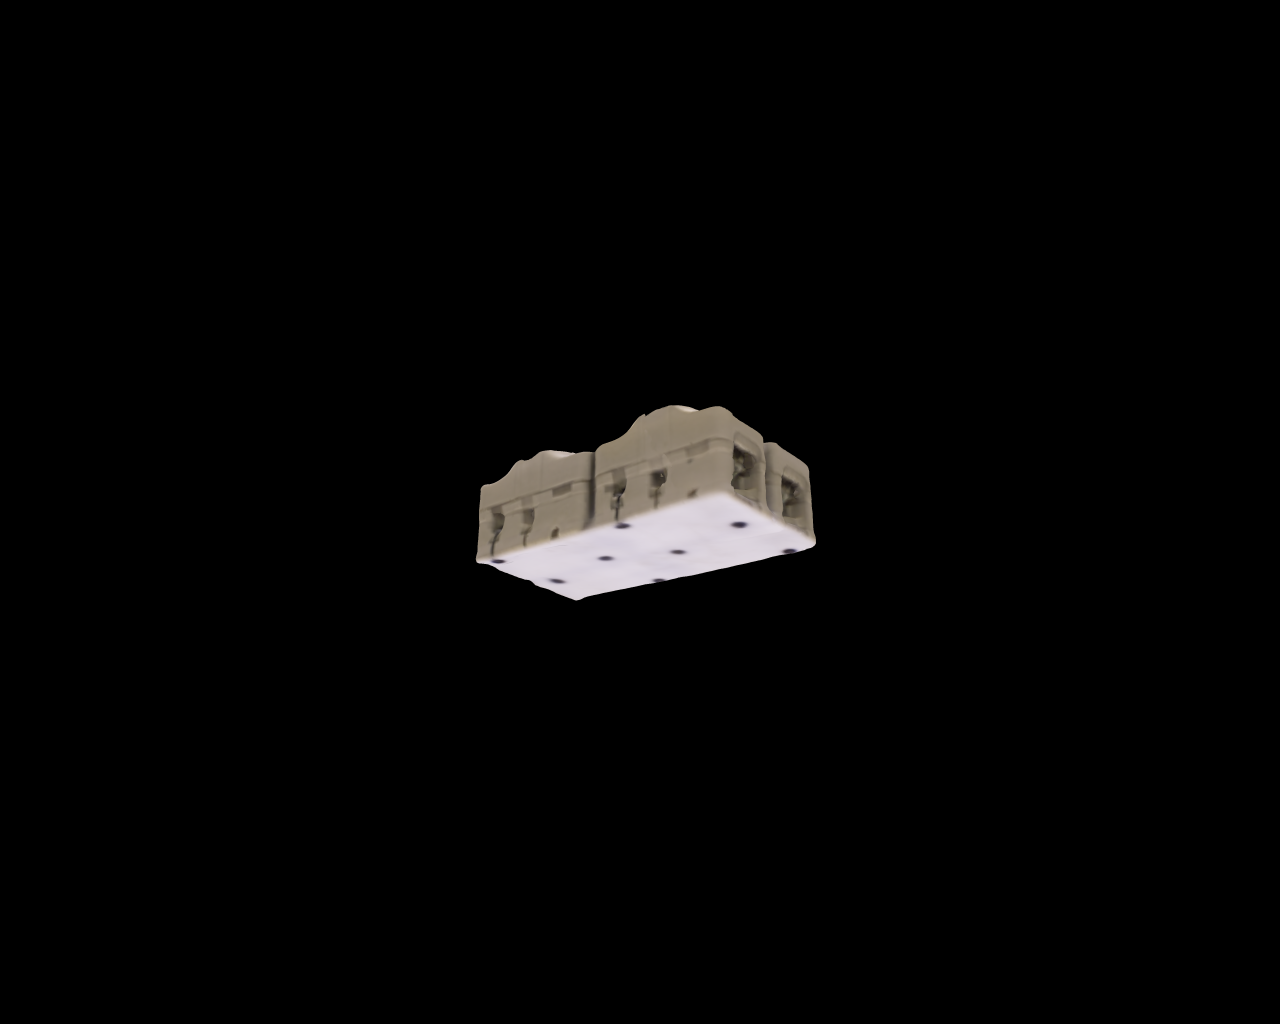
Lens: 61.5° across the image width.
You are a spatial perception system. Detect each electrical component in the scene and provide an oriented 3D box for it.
[{"bbox_3d":[0.001,-0.003,0.650,0.186,0.060,0.105,-16,-27,34],"label":"electrical component"}]
